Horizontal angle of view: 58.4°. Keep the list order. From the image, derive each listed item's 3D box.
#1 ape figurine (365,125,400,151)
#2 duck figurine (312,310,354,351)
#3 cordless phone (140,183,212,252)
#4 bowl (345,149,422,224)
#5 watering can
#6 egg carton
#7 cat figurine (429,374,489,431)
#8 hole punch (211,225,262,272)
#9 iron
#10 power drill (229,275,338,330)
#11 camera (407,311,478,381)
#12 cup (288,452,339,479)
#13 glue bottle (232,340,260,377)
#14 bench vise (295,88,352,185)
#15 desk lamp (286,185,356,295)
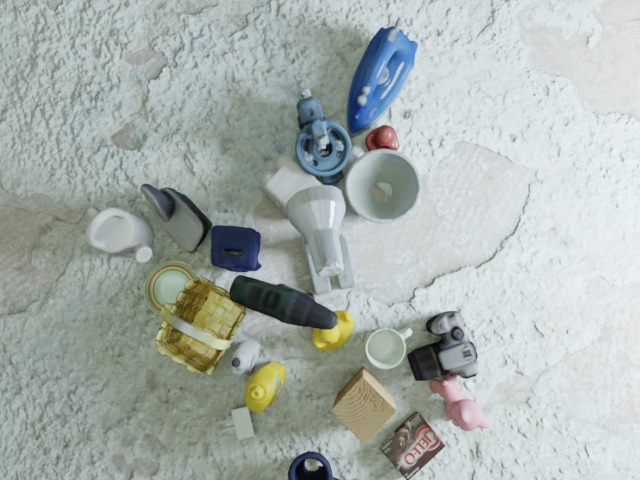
[{"bbox_3d":[0.143,-0.226,1.277,0.077,0.092,0.076,32,86,7],"label":"ape figurine"},{"bbox_3d":[0.026,0.197,1.238,0.104,0.086,0.077,-40,82,-1],"label":"duck figurine"},{"bbox_3d":[-0.320,-0.054,1.240,0.147,0.185,0.094,41,88,8],"label":"cordless phone"},{"bbox_3d":[0.140,-0.113,1.273,0.167,0.075,0.167,0,83,4],"label":"bowl"},{"bbox_3d":[-0.435,-0.017,1.239,0.172,0.194,0.101,15,84,6],"label":"watering can"},{"bbox_3d":[-0.059,-0.113,1.288,0.150,0.069,0.107,42,88,7],"label":"egg carton"},{"bbox_3d":[0.288,0.341,1.187,0.067,0.118,0.128,-34,82,0],"label":"cat figurine"},{"bbox_3d":[-0.186,0.020,1.270,0.108,0.091,0.101,5,84,5],"label":"hole punch"},{"bbox_3d":[0.125,-0.361,1.269,0.118,0.141,0.258,25,86,7],"label":"iron"},{"bbox_3d":[-0.067,0.133,1.190,0.229,0.208,0.076,17,85,6],"label":"power drill"},{"bbox_3d":[0.252,0.234,1.211,0.137,0.101,0.143,-19,82,2],"label":"camera"},{"bbox_3d":[-0.004,0.487,1.201,0.117,0.095,0.092,17,85,6],"label":"cup"},{"bbox_3d":[-0.162,0.253,1.200,0.037,0.173,0.078,10,84,5],"label":"glue bottle"},{"bbox_3d":[-0.016,-0.229,1.223,0.121,0.220,0.207,-37,82,-1],"label":"bench vise"},{"bbox_3d":[0.011,0.004,1.197,0.118,0.213,0.203,-14,82,2],"label":"desk lamp"}]
